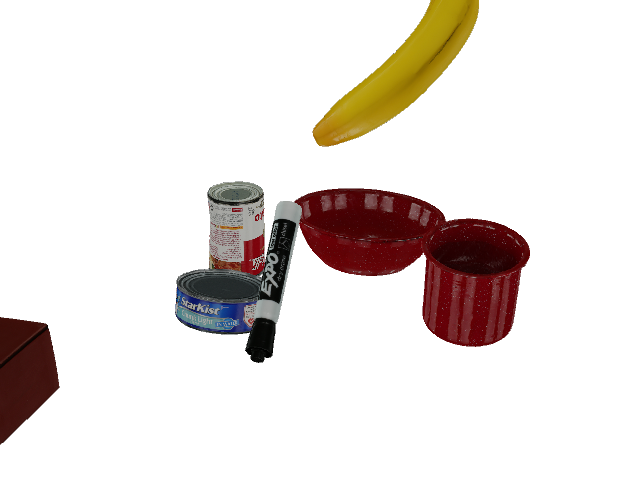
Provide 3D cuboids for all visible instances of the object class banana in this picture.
[{"bbox_3d":[0.069,-0.141,0.802,0.070,0.197,0.037,6,-36,48],"label":"banana"}]

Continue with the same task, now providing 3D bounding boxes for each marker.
[{"bbox_3d":[-0.032,0.028,0.745,0.020,0.121,0.020,9,-28,4],"label":"marker"}]

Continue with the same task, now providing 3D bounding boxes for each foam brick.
[{"bbox_3d":[-0.219,0.092,0.706,0.053,0.051,0.078,7,29,23],"label":"foam brick"}]

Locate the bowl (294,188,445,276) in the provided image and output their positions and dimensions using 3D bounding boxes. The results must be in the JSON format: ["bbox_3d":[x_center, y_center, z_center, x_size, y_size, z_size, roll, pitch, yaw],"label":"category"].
[{"bbox_3d":[0.048,-0.005,1.118,0.162,0.055,0.162,3,20,-1],"label":"bowl"}]

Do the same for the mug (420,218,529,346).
[{"bbox_3d":[0.131,0.032,0.947,0.093,0.081,0.117,-2,33,-4],"label":"mug"}]

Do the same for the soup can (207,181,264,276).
[{"bbox_3d":[-0.100,-0.012,1.265,0.068,0.102,0.068,1,25,0],"label":"soup can"}]

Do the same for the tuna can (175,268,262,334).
[{"bbox_3d":[-0.088,0.055,0.962,0.086,0.034,0.086,6,16,-2],"label":"tuna can"}]
